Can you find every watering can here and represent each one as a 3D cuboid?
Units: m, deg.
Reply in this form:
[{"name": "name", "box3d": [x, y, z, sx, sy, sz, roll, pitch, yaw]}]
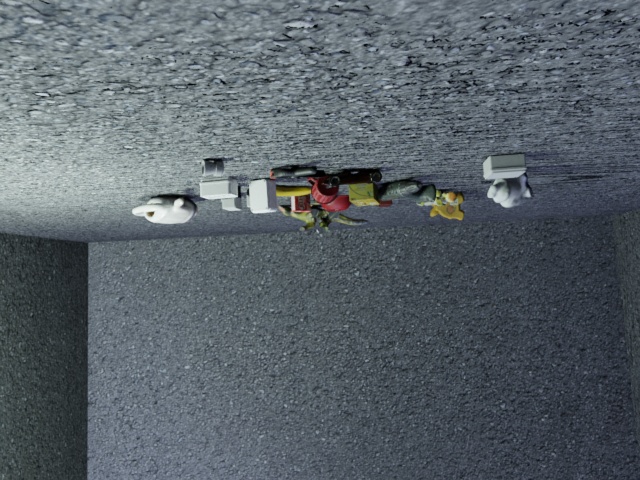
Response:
[{"name": "watering can", "box3d": [-0.573, -0.120, 2.008, 0.346, 0.104, 0.224, -5, 176, 37]}]

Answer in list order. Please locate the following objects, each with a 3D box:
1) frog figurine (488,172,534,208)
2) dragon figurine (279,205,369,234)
[{"name": "frog figurine", "box3d": [0.646, -0.174, 1.802, 0.160, 0.135, 0.124, -20, -153, -12]}, {"name": "dragon figurine", "box3d": [0.007, -0.123, 2.450, 0.410, 0.120, 0.246, 4, -160, -13]}]
